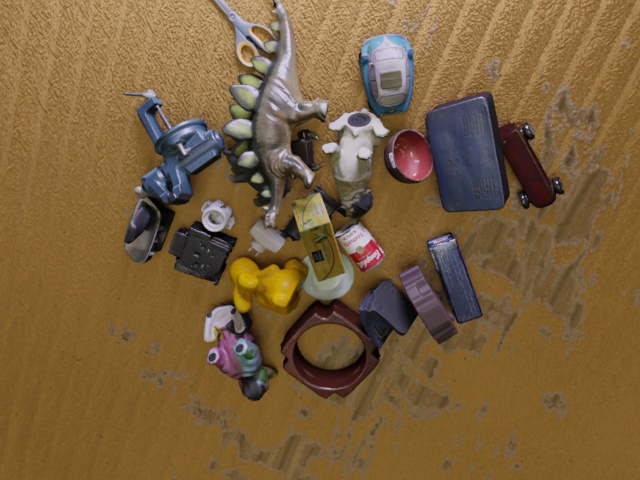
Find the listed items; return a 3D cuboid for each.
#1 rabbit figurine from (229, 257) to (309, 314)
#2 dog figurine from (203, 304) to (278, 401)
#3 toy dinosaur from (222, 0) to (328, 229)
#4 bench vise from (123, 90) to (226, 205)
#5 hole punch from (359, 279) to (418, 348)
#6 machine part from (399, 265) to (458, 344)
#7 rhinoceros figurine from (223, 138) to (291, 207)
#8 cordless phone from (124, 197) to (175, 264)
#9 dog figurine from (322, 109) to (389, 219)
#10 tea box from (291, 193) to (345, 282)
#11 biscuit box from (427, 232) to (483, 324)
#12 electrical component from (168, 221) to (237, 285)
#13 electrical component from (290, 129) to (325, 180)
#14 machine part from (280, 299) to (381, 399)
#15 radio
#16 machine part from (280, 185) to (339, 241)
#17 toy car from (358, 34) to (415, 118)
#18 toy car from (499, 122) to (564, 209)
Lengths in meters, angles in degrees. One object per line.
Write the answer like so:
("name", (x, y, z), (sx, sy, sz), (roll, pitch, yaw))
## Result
("rabbit figurine", (-0.134, 0.102, 1.208), (0.173, 0.162, 0.121), (28, 121, 12))
("dog figurine", (-0.182, 0.274, 1.284), (0.108, 0.192, 0.219), (-21, 140, 7))
("toy dinosaur", (-0.083, -0.255, 1.060), (0.199, 0.105, 0.471), (9, 86, -5))
("bench vise", (-0.322, -0.199, 1.129), (0.224, 0.129, 0.240), (-34, 83, 22))
("hole punch", (0.144, 0.167, 1.216), (0.116, 0.142, 0.092), (45, 132, 4))
("machine part", (0.238, 0.138, 1.177), (0.056, 0.179, 0.179), (-32, 104, 10))
("rhinoceros figurine", (-0.140, -0.161, 1.148), (0.112, 0.073, 0.190), (-33, 103, 14))
("cordless phone", (-0.389, -0.006, 1.155), (0.089, 0.184, 0.146), (23, 108, -9))
("dog figurine", (0.081, -0.158, 1.140), (0.121, 0.172, 0.190), (22, 149, 23))
("tea box", (-0.002, -0.003, 1.141), (0.068, 0.098, 0.169), (-18, 138, -1))
("biscuit box", (0.304, 0.088, 1.212), (0.063, 0.059, 0.202), (-20, 105, 8))
("electrical component", (-0.272, 0.026, 1.225), (0.134, 0.058, 0.114), (22, 106, -5))
("electrical component", (-0.036, -0.184, 1.153), (0.078, 0.045, 0.102), (-2, 108, 34))
("machine part", (0.025, 0.255, 1.269), (0.201, 0.087, 0.201), (37, 108, -8))
("radio", (0.302, -0.173, 1.102), (0.131, 0.073, 0.229), (-7, 107, 28))
("machine part", (-0.026, -0.051, 1.197), (0.139, 0.039, 0.084), (-43, 106, 13))
("toy car", (0.134, -0.325, 1.065), (0.109, 0.103, 0.161), (-4, 106, 5))
("toy car", (0.433, -0.157, 1.129), (0.089, 0.053, 0.202), (-27, 104, 32))
